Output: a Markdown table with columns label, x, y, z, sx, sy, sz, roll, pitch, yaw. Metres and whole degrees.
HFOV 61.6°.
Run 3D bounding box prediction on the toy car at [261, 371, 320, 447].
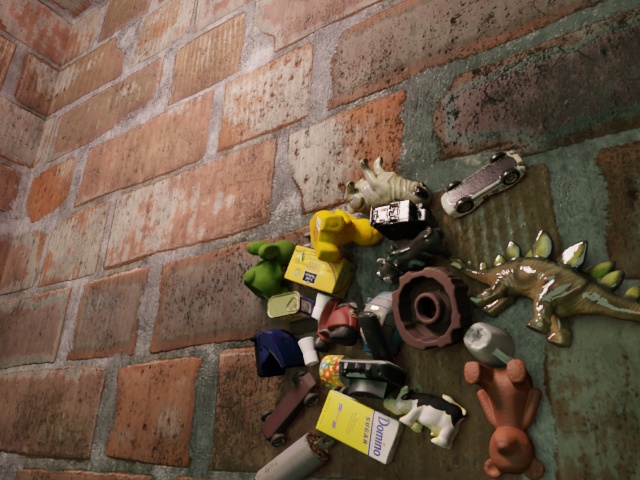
| label | x | y | z | sx | sy | sz | roll | pitch | yaw |
| --- | --- | --- | --- | --- | --- | --- | --- | --- | --- |
| toy car | -0.070 | 0.409 | 1.307 | 0.202 | 0.053 | 0.089 | -52 | 38 | 11 |

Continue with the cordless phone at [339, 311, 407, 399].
| label | x | y | z | sx | sy | sz | roll | pitch | yaw |
| --- | --- | --- | --- | --- | --- | --- | --- | --- | --- |
| cordless phone | 0.096 | 0.243 | 1.169 | 0.147 | 0.089 | 0.184 | -10 | 103 | 47 |

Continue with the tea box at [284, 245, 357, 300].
| label | x | y | z | sx | sy | sz | roll | pitch | yaw |
| --- | --- | --- | --- | --- | --- | --- | --- | --- | --- |
| tea box | 0.001 | 0.082 | 1.390 | 0.170 | 0.068 | 0.098 | 12 | 78 | 39 |

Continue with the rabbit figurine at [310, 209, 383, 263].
| label | x | y | z | sx | sy | sz | roll | pitch | yaw |
| --- | --- | --- | --- | --- | --- | --- | --- | --- | --- |
| rabbit figurine | 0.066 | -0.015 | 1.346 | 0.162 | 0.173 | 0.121 | -134 | 44 | -74 |

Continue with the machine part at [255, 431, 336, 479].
| label | x | y | z | sx | sy | sz | roll | pitch | yaw |
| --- | --- | --- | --- | --- | --- | --- | --- | --- | --- |
| machine part | -0.064 | 0.519 | 1.236 | 0.243 | 0.079 | 0.079 | -41 | 51 | 15 |

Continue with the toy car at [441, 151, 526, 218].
| label | x | y | z | sx | sy | sz | roll | pitch | yaw |
| --- | --- | --- | --- | --- | --- | --- | --- | --- | --- |
| toy car | 0.368 | -0.126 | 1.216 | 0.202 | 0.056 | 0.074 | -34 | 47 | 19 |

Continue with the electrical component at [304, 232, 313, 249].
| label | x | y | z | sx | sy | sz | roll | pitch | yaw |
| --- | --- | --- | --- | --- | --- | --- | --- | --- | --- |
| electrical component | -0.003 | -0.004 | 1.462 | 0.094 | 0.021 | 0.063 | -14 | 62 | 32 |

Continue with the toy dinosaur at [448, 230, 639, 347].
| label | x | y | z | sx | sy | sz | roll | pitch | yaw |
| --- | --- | --- | --- | --- | --- | --- | --- | --- | --- |
| toy dinosaur | 0.453 | 0.093 | 1.019 | 0.472 | 0.105 | 0.198 | 22 | 84 | 42 |

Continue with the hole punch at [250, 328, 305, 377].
| label | x | y | z | sx | sy | sz | roll | pitch | yaw |
| --- | --- | --- | --- | --- | --- | --- | --- | --- | --- |
| hole punch | -0.100 | 0.277 | 1.342 | 0.092 | 0.142 | 0.116 | -21 | 73 | 31 |

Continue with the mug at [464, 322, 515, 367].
| label | x | y | z | sx | sy | sz | roll | pitch | yaw |
| --- | --- | --- | --- | --- | --- | --- | --- | --- | --- |
| mug | 0.334 | 0.210 | 1.056 | 0.081 | 0.107 | 0.110 | -50 | 48 | 10 |

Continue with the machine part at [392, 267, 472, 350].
| label | x | y | z | sx | sy | sz | roll | pitch | yaw |
| --- | --- | --- | --- | --- | --- | --- | --- | --- | --- |
| machine part | 0.230 | 0.141 | 1.111 | 0.179 | 0.056 | 0.179 | -2 | 87 | 46 |

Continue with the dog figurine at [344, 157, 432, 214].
| label | x | y | z | sx | sy | sz | roll | pitch | yaw |
| --- | --- | --- | --- | --- | --- | --- | --- | --- | --- |
| dog figurine | 0.168 | -0.097 | 1.336 | 0.191 | 0.121 | 0.172 | 42 | 132 | 24 |

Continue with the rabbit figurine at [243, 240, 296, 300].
| label | x | y | z | sx | sy | sz | roll | pitch | yaw |
| --- | --- | --- | --- | --- | --- | --- | --- | --- | --- |
| rabbit figurine | -0.135 | 0.066 | 1.463 | 0.121 | 0.159 | 0.170 | 11 | 62 | 49 |

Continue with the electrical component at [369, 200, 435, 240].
| label | x | y | z | sx | sy | sz | roll | pitch | yaw |
| --- | --- | --- | --- | --- | --- | --- | --- | --- | --- |
| electrical component | 0.200 | -0.044 | 1.266 | 0.134 | 0.114 | 0.058 | -8 | 68 | 36 |

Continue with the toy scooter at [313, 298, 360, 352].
| label | x | y | z | sx | sy | sz | roll | pitch | yaw |
| --- | --- | --- | --- | --- | --- | --- | --- | --- | --- |
| toy scooter | 0.045 | 0.191 | 1.288 | 0.184 | 0.075 | 0.135 | -37 | 31 | 57 |

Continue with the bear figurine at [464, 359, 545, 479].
| label | x | y | z | sx | sy | sz | roll | pitch | yaw |
| --- | --- | --- | --- | --- | --- | --- | --- | --- | --- |
| bear figurine | 0.339 | 0.331 | 0.987 | 0.120 | 0.131 | 0.196 | -9 | 59 | 36 |

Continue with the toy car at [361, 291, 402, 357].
| label | x | y | z | sx | sy | sz | roll | pitch | yaw |
| --- | --- | --- | --- | --- | --- | --- | --- | --- | --- |
| toy car | 0.138 | 0.187 | 1.218 | 0.109 | 0.102 | 0.161 | 13 | 77 | 41 |

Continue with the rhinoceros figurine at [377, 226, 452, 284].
| label | x | y | z | sx | sy | sz | roll | pitch | yaw |
| --- | --- | --- | --- | --- | --- | --- | --- | --- | --- |
| rhinoceros figurine | 0.209 | 0.042 | 1.221 | 0.190 | 0.112 | 0.073 | -42 | 53 | 41 |

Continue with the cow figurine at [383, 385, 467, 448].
| label | x | y | z | sx | sy | sz | roll | pitch | yaw |
| --- | --- | --- | --- | --- | --- | --- | --- | --- | --- |
| cow figurine | 0.213 | 0.348 | 1.111 | 0.168 | 0.068 | 0.098 | 24 | 80 | 38 |
